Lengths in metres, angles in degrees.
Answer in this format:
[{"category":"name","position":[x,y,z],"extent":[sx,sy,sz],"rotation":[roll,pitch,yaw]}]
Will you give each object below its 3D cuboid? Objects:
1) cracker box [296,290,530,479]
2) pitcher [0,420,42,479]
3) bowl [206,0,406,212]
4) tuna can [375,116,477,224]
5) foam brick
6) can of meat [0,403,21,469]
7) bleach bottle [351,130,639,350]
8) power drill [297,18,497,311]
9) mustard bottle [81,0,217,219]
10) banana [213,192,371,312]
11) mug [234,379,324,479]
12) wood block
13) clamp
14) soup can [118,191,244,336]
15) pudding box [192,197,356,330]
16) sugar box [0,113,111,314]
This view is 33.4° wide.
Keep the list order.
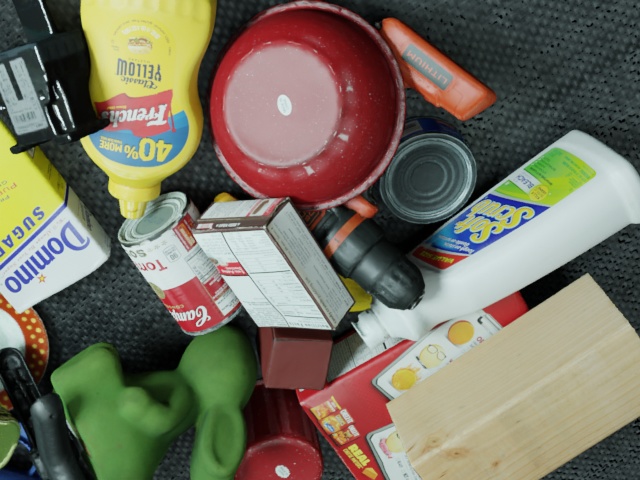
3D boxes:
[{"category":"cracker box","position":[0.106,0.133,0.973],"extent":[0.214,0.072,0.164],"rotation":[-30,119,6]},{"category":"pitcher","position":[-0.289,0.250,0.947],"extent":[0.242,0.145,0.149],"rotation":[18,125,-22]},{"category":"bowl","position":[-0.020,-0.099,0.792],"extent":[0.162,0.055,0.162],"rotation":[2,96,18]},{"category":"tuna can","position":[0.087,-0.057,0.889],"extent":[0.086,0.034,0.086],"rotation":[-4,118,-7]},{"category":"foam brick","position":[-0.023,0.088,0.923],"extent":[0.053,0.078,0.051],"rotation":[5,115,-12]},{"category":"can of meat","position":[-0.298,0.140,0.841],"extent":[0.101,0.084,0.057],"rotation":[20,101,-54]},{"category":"bleach bottle","position":[0.139,0.012,0.878],"extent":[0.251,0.103,0.068],"rotation":[-35,123,-1]},{"category":"power drill","position":[0.050,-0.062,0.830],"extent":[0.184,0.057,0.188],"rotation":[41,102,7]},{"category":"mustard bottle","position":[-0.136,-0.104,0.813],"extent":[0.096,0.058,0.192],"rotation":[9,117,-2]},{"category":"banana","position":[-0.009,0.020,0.916],"extent":[0.197,0.037,0.069],"rotation":[18,94,-20]},{"category":"mug","position":[-0.047,0.196,0.974],"extent":[0.093,0.081,0.117],"rotation":[21,112,-19]},{"category":"wood block","position":[0.172,0.134,0.892],"extent":[0.206,0.091,0.090],"rotation":[-35,119,7]},{"category":"clamp","position":[-0.227,0.170,0.892],"extent":[0.039,0.120,0.171],"rotation":[-20,124,-21]},{"category":"soup can","position":[-0.111,0.019,0.877],"extent":[0.068,0.068,0.102],"rotation":[-28,119,6]},{"category":"pudding box","position":[-0.037,0.020,0.839],"extent":[0.090,0.039,0.113],"rotation":[-3,132,43]},{"category":"sugar box","position":[-0.252,-0.033,0.840],"extent":[0.093,0.048,0.176],"rotation":[-30,117,7]}]
